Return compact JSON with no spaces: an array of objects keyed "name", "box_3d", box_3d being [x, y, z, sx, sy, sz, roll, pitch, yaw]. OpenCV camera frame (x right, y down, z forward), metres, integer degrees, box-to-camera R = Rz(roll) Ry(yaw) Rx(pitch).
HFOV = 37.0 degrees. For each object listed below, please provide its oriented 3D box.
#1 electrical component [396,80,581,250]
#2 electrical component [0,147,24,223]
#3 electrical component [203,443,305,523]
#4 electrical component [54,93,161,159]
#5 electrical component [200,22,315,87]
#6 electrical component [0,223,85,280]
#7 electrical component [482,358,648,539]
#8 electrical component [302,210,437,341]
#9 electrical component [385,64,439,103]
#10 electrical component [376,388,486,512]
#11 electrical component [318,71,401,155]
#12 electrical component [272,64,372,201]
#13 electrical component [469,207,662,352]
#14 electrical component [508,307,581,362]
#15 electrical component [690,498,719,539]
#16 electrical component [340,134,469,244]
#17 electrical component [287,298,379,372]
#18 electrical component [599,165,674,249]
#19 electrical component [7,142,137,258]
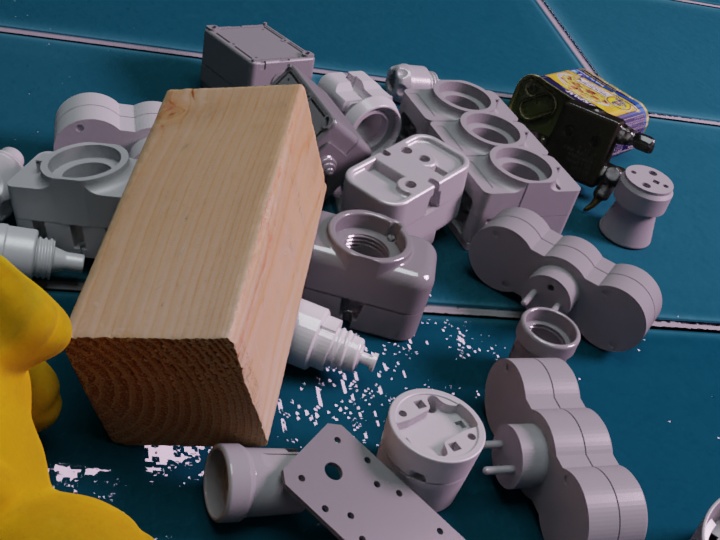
[{"name":"electrical component","box_3d":[0.098,-0.088,0.867,0.089,0.061,0.150,-4,41,-27]},{"name":"electrical component","box_3d":[-0.240,-0.059,0.704,0.043,0.043,0.062,16,35,-2]},{"name":"electrical component","box_3d":[-0.054,0.110,0.561,0.046,0.040,0.040,4,37,-27]},{"name":"electrical component","box_3d":[-0.146,-0.080,0.763,0.138,0.052,0.073,5,37,-18]},{"name":"electrical component","box_3d":[-0.091,-0.165,0.899,0.062,0.061,0.096,-12,37,-34]},{"name":"electrical component","box_3d":[-0.201,-0.008,0.661,0.061,0.035,0.035,9,36,-16]},{"name":"electrical component","box_3d":[0.100,0.106,0.618,0.074,0.052,0.138,1,39,-21]},{"name":"electrical component","box_3d":[0.000,0.000,0.712,0.095,0.059,0.053,15,36,-3]},{"name":"electrical component","box_3d":[0.056,-0.169,0.981,0.061,0.035,0.035,-1,39,-27]},{"name":"electrical component","box_3d":[0.037,0.102,0.601,0.055,0.047,0.055,11,36,-8]},{"name":"electrical component","box_3d":[-0.003,-0.125,0.880,0.078,0.058,0.057,-11,41,-34]},{"name":"electrical component","box_3d":[-0.037,-0.095,0.808,0.061,0.062,0.096,34,17,-50]},{"name":"electrical component","box_3d":[0.137,0.013,0.757,0.138,0.052,0.074,30,38,17]},{"name":"electrical component","box_3d":[0.117,0.054,0.700,0.040,0.046,0.040,11,36,-8]},{"name":"electrical component","box_3d":[0.230,0.171,0.596,0.099,0.064,0.099,1,42,-1]},{"name":"electrical component","box_3d":[0.031,-0.051,0.787,0.054,0.059,0.095,34,46,27]},{"name":"electrical component","box_3d":[-0.027,0.043,0.660,0.078,0.040,0.040,21,36,5]},{"name":"electrical component","box_3d":[0.226,-0.051,0.877,0.045,0.055,0.045,10,37,-8]},{"name":"electrical component","box_3d":[-0.170,-0.045,0.683,0.089,0.055,0.050,6,34,13]}]
